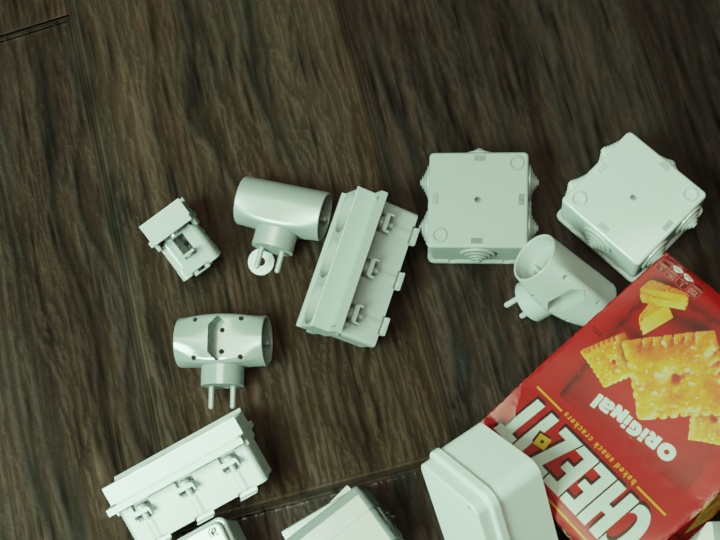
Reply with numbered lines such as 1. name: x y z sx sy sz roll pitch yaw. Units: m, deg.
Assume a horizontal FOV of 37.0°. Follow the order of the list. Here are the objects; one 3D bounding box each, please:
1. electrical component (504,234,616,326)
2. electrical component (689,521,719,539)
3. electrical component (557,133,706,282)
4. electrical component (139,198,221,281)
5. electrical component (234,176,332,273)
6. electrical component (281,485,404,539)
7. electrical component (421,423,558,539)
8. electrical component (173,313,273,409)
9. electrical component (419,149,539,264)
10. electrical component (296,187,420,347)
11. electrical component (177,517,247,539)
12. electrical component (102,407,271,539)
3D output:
1. electrical component: 0.155 0.017 0.882 0.079 0.077 0.043 -34 33 37
2. electrical component: 0.286 0.230 0.820 0.079 0.044 0.077 -3 76 8
3. electrical component: 0.226 -0.053 0.895 0.100 0.048 0.100 -45 73 -5
4. electrical component: -0.154 -0.025 0.936 0.042 0.081 0.063 -35 97 -1
5. electrical component: -0.071 -0.037 0.938 0.077 0.044 0.079 12 79 11
6. electrical component: -0.022 0.220 0.861 0.096 0.061 0.061 -38 74 -1
7. electrical component: 0.098 0.183 0.804 0.057 0.113 0.078 -30 32 -19
8. electrical component: -0.117 0.079 0.918 0.077 0.043 0.079 -2 77 8
9. electrical component: 0.101 -0.053 0.914 0.100 0.048 0.099 1 77 9
10. electrical component: 0.000 0.000 0.905 0.063 0.079 0.121 22 80 -17
11. electrical component: -0.129 0.272 0.867 0.109 0.056 0.108 -29 74 1
12. electrical component: -0.139 0.173 0.885 0.121 0.078 0.063 -29 91 1
